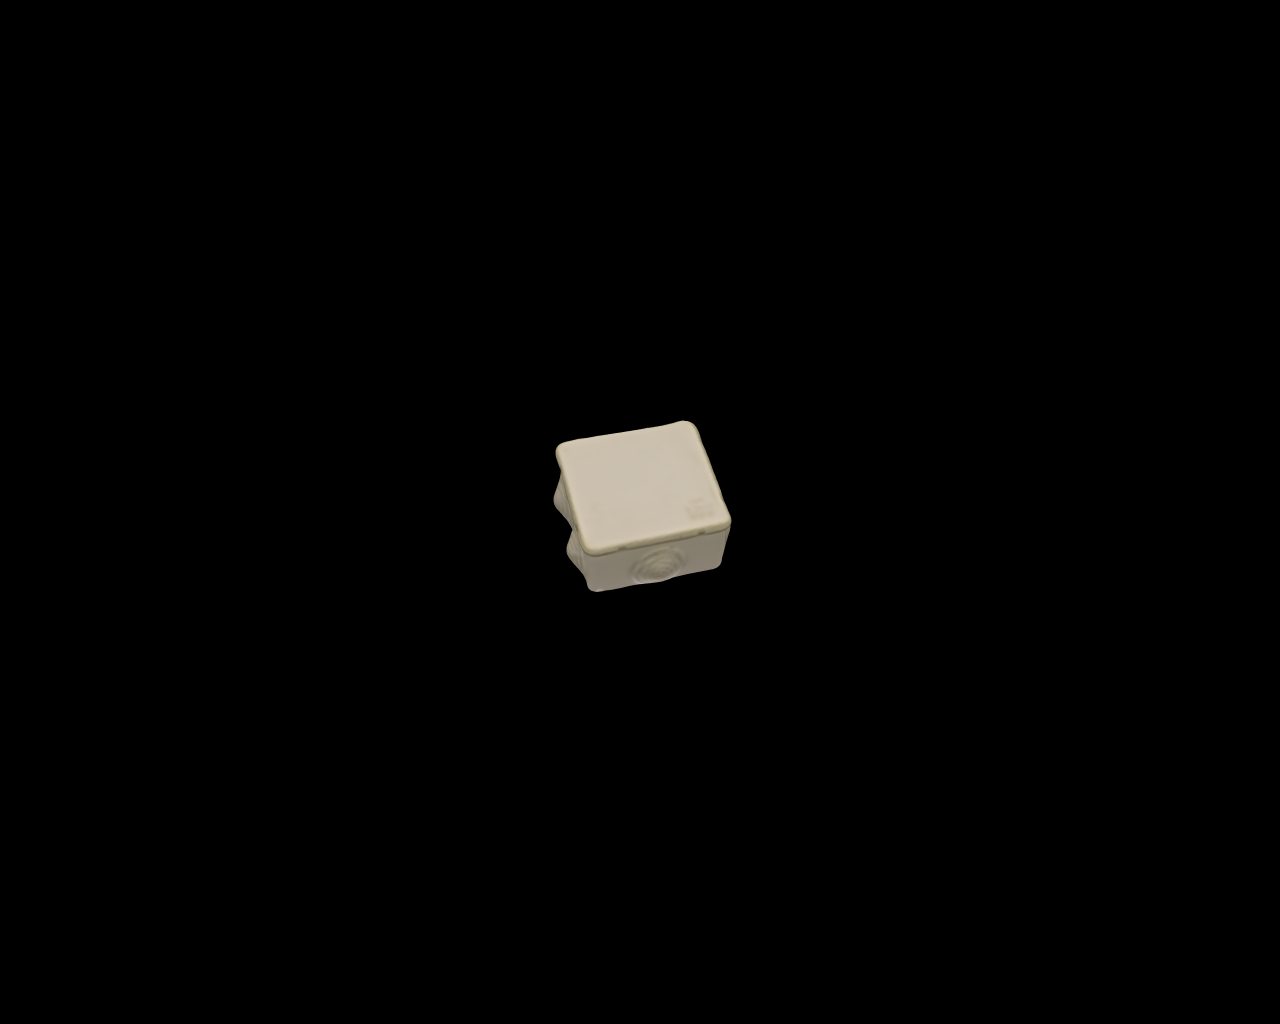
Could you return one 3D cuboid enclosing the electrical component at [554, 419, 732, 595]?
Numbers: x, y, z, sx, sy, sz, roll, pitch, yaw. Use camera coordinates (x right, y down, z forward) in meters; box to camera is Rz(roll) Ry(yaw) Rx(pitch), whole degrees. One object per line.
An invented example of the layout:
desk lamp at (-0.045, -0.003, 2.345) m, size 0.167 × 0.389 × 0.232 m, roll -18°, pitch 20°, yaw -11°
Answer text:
electrical component at (0.001, -0.003, 0.650) m, size 0.100 × 0.100 × 0.048 m, roll -11°, pitch -39°, yaw -9°
